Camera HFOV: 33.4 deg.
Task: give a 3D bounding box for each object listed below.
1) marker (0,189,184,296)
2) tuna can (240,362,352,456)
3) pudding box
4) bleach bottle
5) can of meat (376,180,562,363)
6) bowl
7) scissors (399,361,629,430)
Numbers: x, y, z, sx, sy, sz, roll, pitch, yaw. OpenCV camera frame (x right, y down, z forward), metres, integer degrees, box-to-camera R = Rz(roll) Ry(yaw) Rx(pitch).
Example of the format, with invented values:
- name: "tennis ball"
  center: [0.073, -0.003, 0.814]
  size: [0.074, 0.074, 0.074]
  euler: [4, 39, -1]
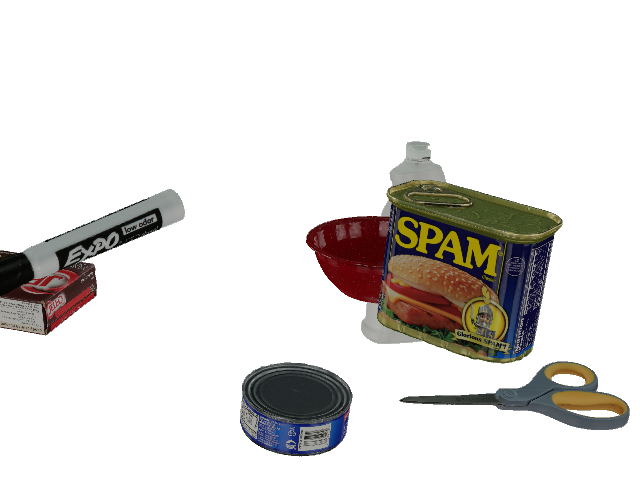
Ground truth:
- name: "marker"
  center: [-0.127, 0.001, 0.571]
  size: [0.120, 0.020, 0.020]
  euler: [-25, 14, -32]
- name: "tuna can"
  center: [-0.019, 0.131, 0.829]
  size: [0.086, 0.034, 0.086]
  euler: [6, 23, -3]
- name: "pudding box"
  center: [-0.275, 0.046, 0.975]
  size: [0.114, 0.039, 0.090]
  euler: [5, 21, 18]
- name: "bleach bottle"
  center: [0.109, 0.001, 1.347]
  size: [0.102, 0.251, 0.068]
  euler: [-3, 16, -18]
- name: "can of meat"
  center: [0.085, 0.018, 0.638]
  size: [0.102, 0.084, 0.057]
  euler: [19, 23, 32]
- name: "bowl"
  center: [0.065, 0.024, 1.102]
  size: [0.162, 0.055, 0.162]
  euler: [1, 18, -1]
- name: "scissors"
  center: [0.169, 0.129, 0.940]
  size: [0.201, 0.016, 0.096]
  euler: [9, 27, 0]
